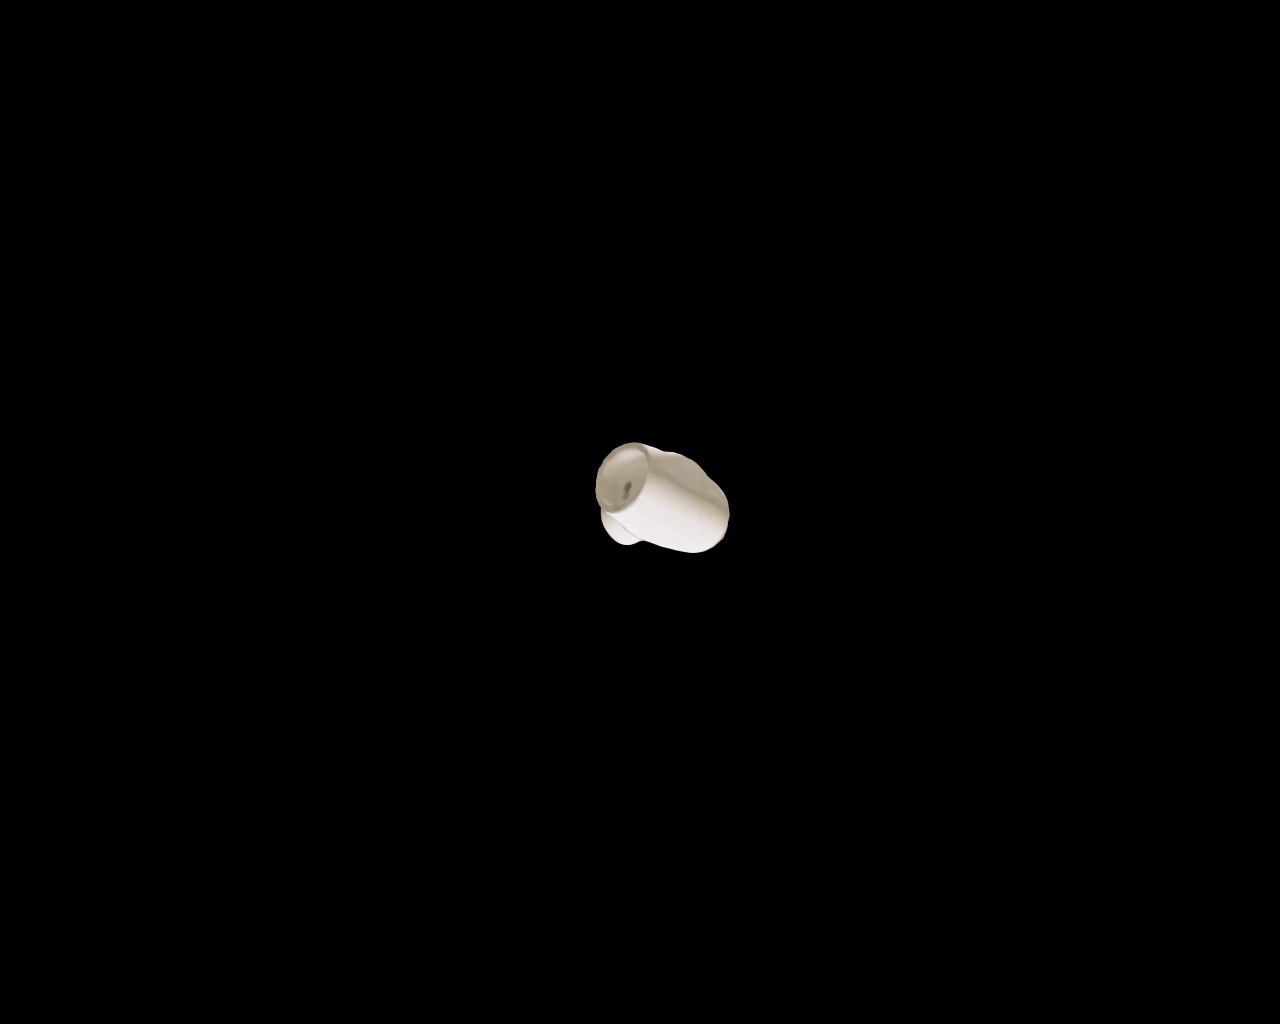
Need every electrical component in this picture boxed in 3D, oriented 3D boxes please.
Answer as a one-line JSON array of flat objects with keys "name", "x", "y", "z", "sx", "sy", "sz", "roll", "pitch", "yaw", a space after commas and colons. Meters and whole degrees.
[{"name": "electrical component", "x": 0.001, "y": -0.003, "z": 0.650, "sx": 0.079, "sy": 0.044, "sz": 0.077, "roll": -21, "pitch": -33, "yaw": 36}]
